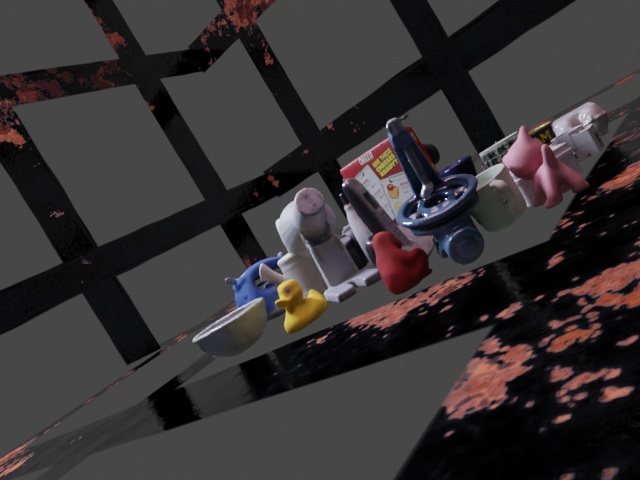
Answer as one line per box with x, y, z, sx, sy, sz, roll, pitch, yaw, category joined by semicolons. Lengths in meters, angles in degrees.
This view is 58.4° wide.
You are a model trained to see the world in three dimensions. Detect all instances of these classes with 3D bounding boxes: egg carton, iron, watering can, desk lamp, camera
0.551;-0.241;1.215;0.107;0.069;0.150;-30;3;23;egg carton
-0.107;0.102;1.389;0.259;0.141;0.118;-33;3;-40;iron
-0.048;0.043;1.234;0.173;0.194;0.101;-31;3;-14;watering can
0.010;0.004;1.098;0.118;0.213;0.203;-31;3;-12;desk lamp
0.107;0.000;1.339;0.143;0.101;0.136;-33;3;-43;camera

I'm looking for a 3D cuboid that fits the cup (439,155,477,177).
0.347;-0.145;1.439;0.117;0.095;0.092;-29;3;35;cup

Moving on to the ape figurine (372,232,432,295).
0.110;0.028;0.834;0.076;0.092;0.077;-33;3;-37;ape figurine

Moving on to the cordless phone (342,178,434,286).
0.110;-0.032;0.961;0.094;0.185;0.148;-30;3;19;cordless phone

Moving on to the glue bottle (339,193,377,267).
0.090;-0.027;1.248;0.037;0.173;0.078;-30;3;12;glue bottle

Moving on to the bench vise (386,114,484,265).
0.147;-0.068;0.829;0.121;0.220;0.207;-31;3;-9;bench vise

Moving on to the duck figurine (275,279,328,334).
-0.040;0.111;1.044;0.077;0.086;0.105;-29;3;41;duck figurine

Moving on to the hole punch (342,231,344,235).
0.127;-0.015;1.503;0.101;0.091;0.109;-29;3;30;hole punch

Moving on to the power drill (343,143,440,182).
0.192;-0.112;1.301;0.230;0.208;0.075;-31;3;-14;power drill

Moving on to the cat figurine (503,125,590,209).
0.317;-0.111;0.835;0.067;0.118;0.128;-31;3;3;cat figurine

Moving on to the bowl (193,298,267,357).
-0.170;0.189;1.164;0.167;0.075;0.167;-31;2;2;bowl
